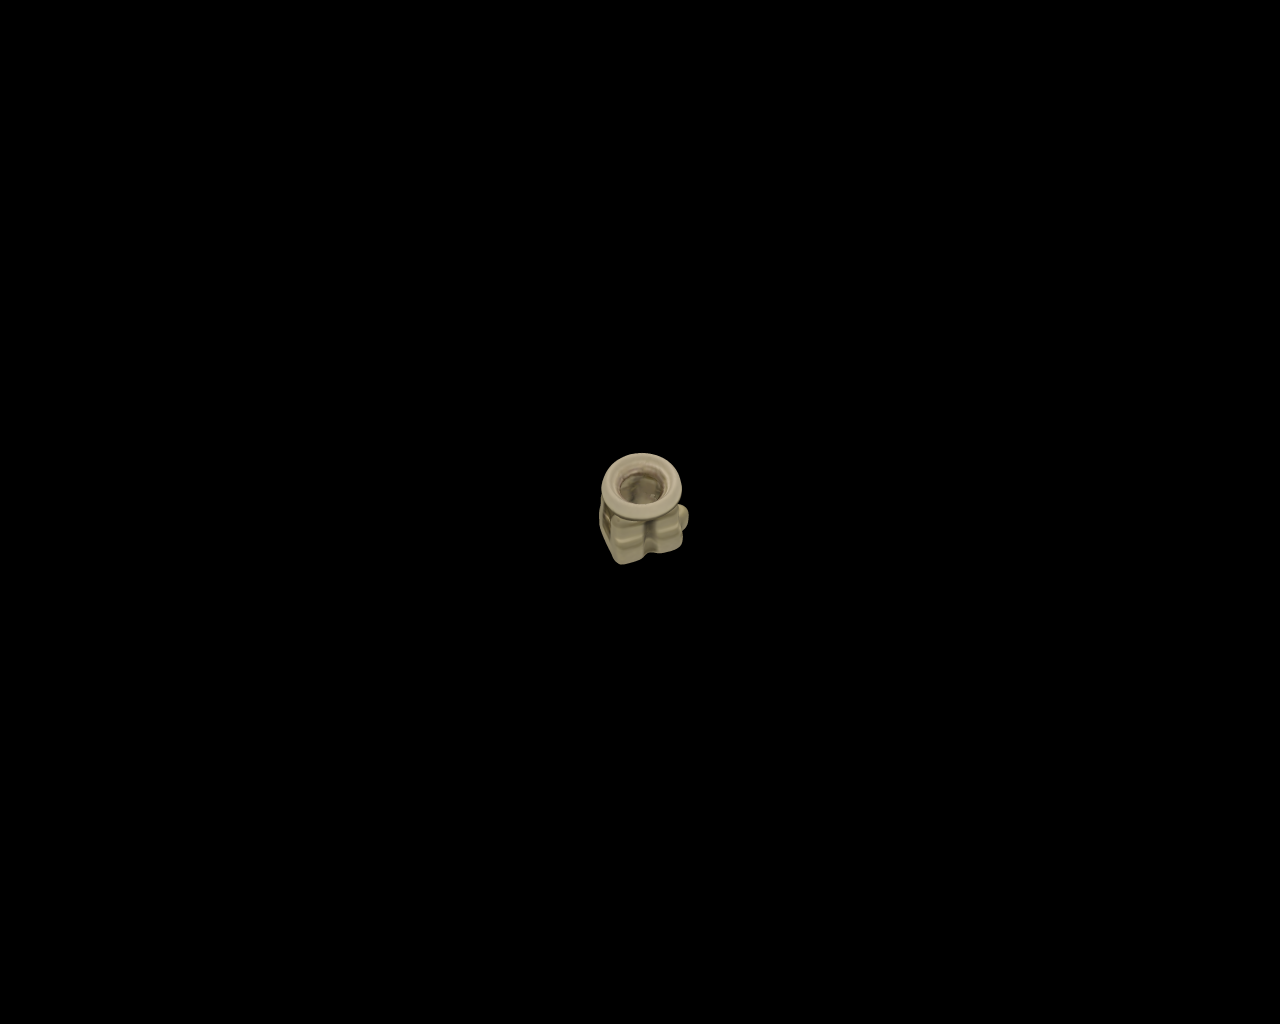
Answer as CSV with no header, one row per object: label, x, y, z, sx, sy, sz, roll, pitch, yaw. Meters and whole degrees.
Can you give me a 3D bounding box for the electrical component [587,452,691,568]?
electrical component,0.001,-0.003,0.650,0.066,0.048,0.055,-17,-39,-14
